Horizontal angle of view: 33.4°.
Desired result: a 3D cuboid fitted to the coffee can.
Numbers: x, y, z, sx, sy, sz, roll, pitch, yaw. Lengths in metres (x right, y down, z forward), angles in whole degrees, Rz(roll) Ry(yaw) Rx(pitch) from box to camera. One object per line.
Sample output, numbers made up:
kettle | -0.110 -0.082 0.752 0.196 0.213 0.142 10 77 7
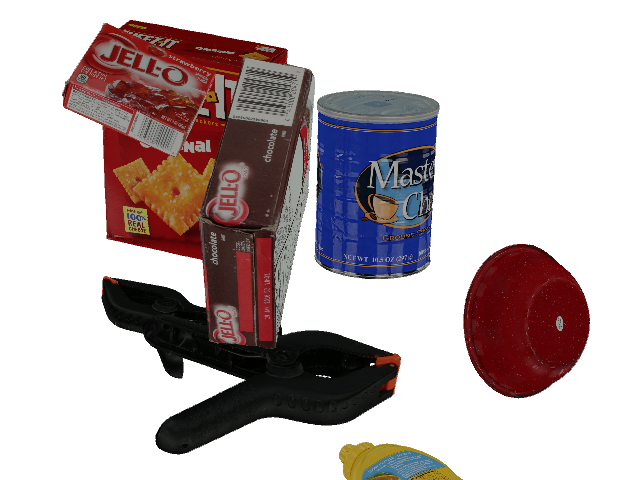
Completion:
coffee can | 0.047 -0.050 0.915 0.103 0.140 0.103 1 19 -1

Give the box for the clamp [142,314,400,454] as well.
clamp | -0.031 0.094 0.680 0.171 0.039 0.120 3 38 -6

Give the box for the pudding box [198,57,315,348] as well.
pudding box | -0.030 -0.018 0.518 0.039 0.113 0.090 9 -41 4

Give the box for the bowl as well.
bowl | 0.225 0.084 1.095 0.161 0.162 0.055 0 -1 -34

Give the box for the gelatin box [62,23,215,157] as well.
gelatin box | -0.127 -0.108 0.753 0.089 0.073 0.030 24 -45 -7

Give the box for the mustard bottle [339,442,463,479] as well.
mustard bottle | 0.081 0.227 0.938 0.096 0.058 0.192 -19 28 -32

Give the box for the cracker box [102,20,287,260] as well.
cracker box | -0.124 -0.088 1.026 0.164 0.214 0.072 13 32 13

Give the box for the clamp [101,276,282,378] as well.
clamp | -0.169 0.087 1.151 0.210 0.036 0.164 19 21 27
